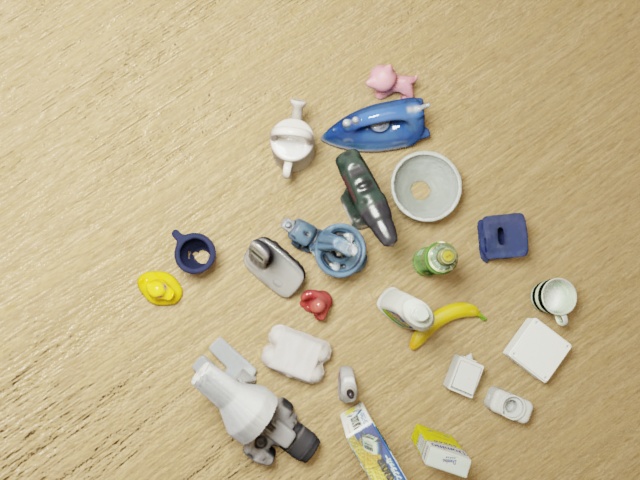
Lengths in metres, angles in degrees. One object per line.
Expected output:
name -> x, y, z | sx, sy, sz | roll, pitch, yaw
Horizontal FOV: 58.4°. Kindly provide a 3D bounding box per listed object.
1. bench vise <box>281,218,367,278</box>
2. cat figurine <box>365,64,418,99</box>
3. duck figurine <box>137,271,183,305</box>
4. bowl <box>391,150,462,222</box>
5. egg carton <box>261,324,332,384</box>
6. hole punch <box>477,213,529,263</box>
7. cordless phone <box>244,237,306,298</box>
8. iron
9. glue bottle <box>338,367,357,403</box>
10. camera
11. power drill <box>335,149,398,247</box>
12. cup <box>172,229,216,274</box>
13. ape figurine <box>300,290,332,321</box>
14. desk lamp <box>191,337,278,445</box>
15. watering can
bench vise -> 0.010, 0.016, 1.256 | 0.207, 0.219, 0.121 | 8, 85, -1
cat figurine -> 0.168, -0.377, 1.348 | 0.128, 0.117, 0.067 | 2, 85, -2
duck figurine -> -0.370, 0.109, 1.302 | 0.104, 0.086, 0.077 | 26, 85, 1
bowl -> 0.244, -0.121, 1.349 | 0.167, 0.074, 0.167 | 0, 85, -2
egg carton -> -0.054, 0.262, 1.307 | 0.150, 0.069, 0.107 | 20, 84, 0
hole punch -> 0.425, -0.005, 1.337 | 0.101, 0.091, 0.109 | -4, 85, -2
cordless phone -> -0.102, 0.056, 1.266 | 0.147, 0.185, 0.094 | 37, 85, 2
iron -> 0.130, -0.272, 1.326 | 0.258, 0.141, 0.119 | -11, 85, -3
glue bottle -> 0.062, 0.325, 1.254 | 0.037, 0.173, 0.078 | -2, 85, -2
camera -> -0.079, 0.448, 1.274 | 0.137, 0.101, 0.143 | 36, 85, 2
power drill -> 0.102, -0.083, 1.274 | 0.075, 0.208, 0.230 | -25, 86, -4
cup -> -0.288, 0.025, 1.308 | 0.118, 0.095, 0.092 | 44, 85, 2
ape figurine -> -0.007, 0.148, 1.308 | 0.076, 0.092, 0.078 | -18, 86, -3
desk lamp -> -0.191, 0.320, 1.225 | 0.203, 0.213, 0.118 | 41, 85, 2
watering can -> -0.063, -0.230, 1.289 | 0.101, 0.194, 0.173 | -13, 85, -3
